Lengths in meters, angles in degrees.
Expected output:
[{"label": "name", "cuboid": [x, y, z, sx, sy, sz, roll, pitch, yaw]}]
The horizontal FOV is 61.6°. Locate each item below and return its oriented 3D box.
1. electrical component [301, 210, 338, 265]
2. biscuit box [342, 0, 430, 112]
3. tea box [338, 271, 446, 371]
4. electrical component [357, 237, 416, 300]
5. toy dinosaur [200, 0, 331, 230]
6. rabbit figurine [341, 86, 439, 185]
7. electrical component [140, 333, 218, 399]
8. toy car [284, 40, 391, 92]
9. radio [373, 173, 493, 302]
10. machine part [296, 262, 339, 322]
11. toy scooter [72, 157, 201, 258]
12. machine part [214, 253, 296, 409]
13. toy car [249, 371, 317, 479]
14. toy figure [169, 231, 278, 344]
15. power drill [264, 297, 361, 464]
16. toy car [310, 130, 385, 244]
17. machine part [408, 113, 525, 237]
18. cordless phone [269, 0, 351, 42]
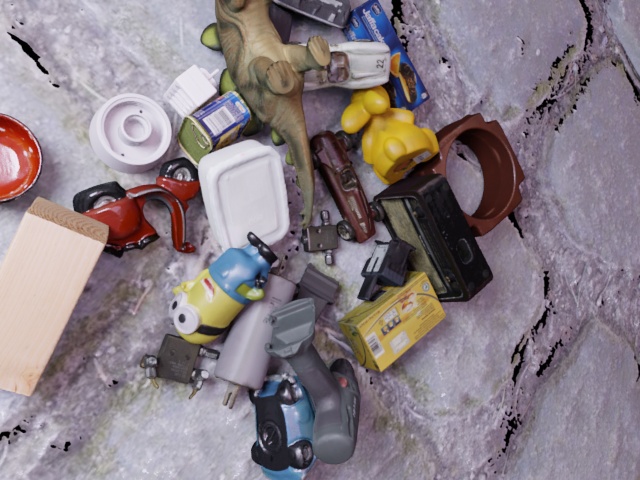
[{"label": "electrical component", "cuboid": [-0.002, -0.003, 0.903, 0.063, 0.021, 0.094, -7, 92, -28]}, {"label": "biscuit box", "cuboid": [0.115, -0.321, 0.960, 0.063, 0.059, 0.202, -39, 105, -24]}, {"label": "tea box", "cuboid": [0.127, 0.137, 0.937, 0.170, 0.068, 0.098, -32, 103, -27]}, {"label": "electrical component", "cuboid": [0.110, 0.056, 0.930, 0.047, 0.075, 0.119, 29, 70, -23]}, {"label": "toy dinosaur", "cuboid": [-0.074, -0.238, 0.776, 0.105, 0.199, 0.470, -22, 97, -28]}, {"label": "rabbit figurine", "cuboid": [0.099, -0.194, 0.914, 0.162, 0.122, 0.173, 3, 59, -57]}, {"label": "electrical component", "cuboid": [-0.203, 0.179, 0.773, 0.102, 0.045, 0.078, 29, 76, -23]}, {"label": "toy car", "cuboid": [0.013, -0.278, 0.858, 0.202, 0.056, 0.073, -4, 121, -5]}, {"label": "radio", "cuboid": [0.200, 0.000, 0.948, 0.073, 0.131, 0.229, -36, 104, -26]}, {"label": "machine part", "cuboid": [-0.021, 0.114, 0.879, 0.084, 0.039, 0.139, 37, 70, -27]}, {"label": "toy scooter", "cuboid": [-0.240, -0.028, 0.750, 0.184, 0.075, 0.135, -24, 110, -25]}, {"label": "machine part", "cuboid": [-0.097, 0.134, 0.813, 0.079, 0.079, 0.243, 26, 77, -25]}, {"label": "toy car", "cuboid": [-0.043, 0.282, 0.831, 0.103, 0.109, 0.161, 5, 73, -50]}, {"label": "toy figure", "cuboid": [-0.134, 0.074, 0.767, 0.180, 0.082, 0.089, -43, 120, 0]}, {"label": "power drill", "cuboid": [-0.003, 0.189, 0.787, 0.086, 0.232, 0.207, -16, 114, 10]}, {"label": "toy car", "cuboid": [0.045, -0.091, 0.917, 0.089, 0.053, 0.202, -31, 100, -29]}, {"label": "machine part", "cuboid": [0.279, -0.119, 1.022, 0.201, 0.087, 0.200, -37, 104, -23]}, {"label": "cordless phone", "cuboid": [-0.028, -0.356, 0.888, 0.146, 0.089, 0.184, 11, 94, -28]}]
